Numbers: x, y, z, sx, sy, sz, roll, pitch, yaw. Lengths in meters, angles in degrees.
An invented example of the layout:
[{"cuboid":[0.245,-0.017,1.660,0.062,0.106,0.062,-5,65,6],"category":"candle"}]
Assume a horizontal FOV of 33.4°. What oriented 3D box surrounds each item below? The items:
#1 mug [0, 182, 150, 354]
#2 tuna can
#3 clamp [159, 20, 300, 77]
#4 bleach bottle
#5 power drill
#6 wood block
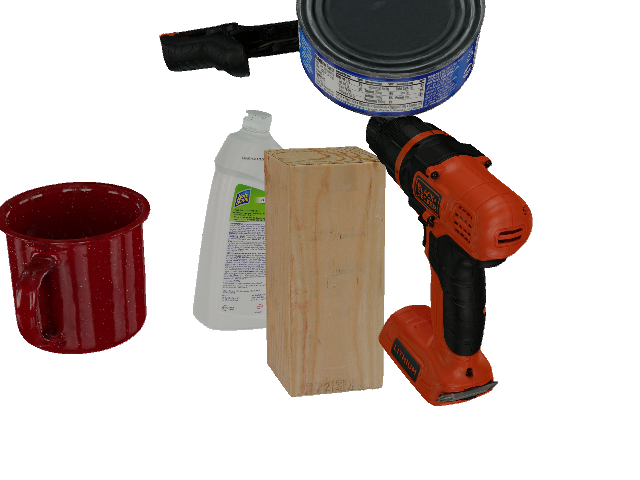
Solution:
[{"cuboid":[-0.154,0.023,0.657,0.093,0.081,0.117,6,25,9],"category":"mug"},{"cuboid":[0.032,-0.099,0.496,0.086,0.086,0.034,0,-31,1],"category":"tuna can"},{"cuboid":[-0.066,-0.163,0.885,0.120,0.039,0.172,-17,21,-34],"category":"clamp"},{"cuboid":[-0.082,-0.024,1.226,0.102,0.251,0.068,-1,20,-33],"category":"bleach bottle"},{"cuboid":[0.081,0.011,0.782,0.057,0.188,0.185,-13,34,-19],"category":"power drill"},{"cuboid":[0.003,0.025,0.959,0.090,0.206,0.091,-4,14,-15],"category":"wood block"}]
